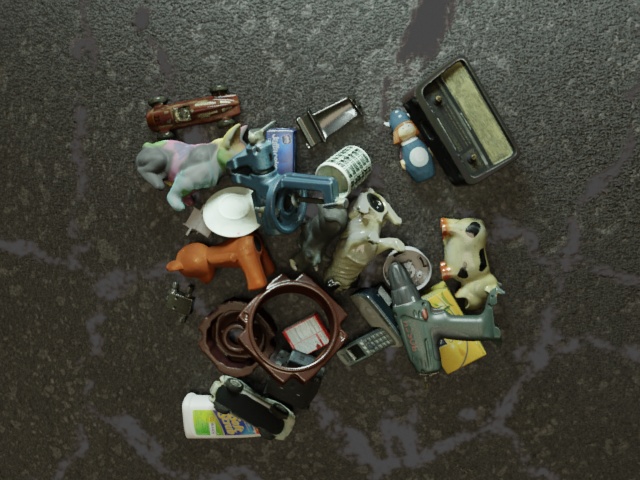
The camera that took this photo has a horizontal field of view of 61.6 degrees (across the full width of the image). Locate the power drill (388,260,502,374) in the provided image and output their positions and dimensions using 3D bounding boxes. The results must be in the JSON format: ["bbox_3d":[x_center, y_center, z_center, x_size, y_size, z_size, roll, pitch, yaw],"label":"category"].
[{"bbox_3d":[0.248,0.142,1.059,0.207,0.086,0.232,-8,85,12],"label":"power drill"}]

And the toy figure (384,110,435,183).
[{"bbox_3d":[0.185,-0.193,1.086,0.064,0.058,0.154,-29,97,-28],"label":"toy figure"}]

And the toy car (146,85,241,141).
[{"bbox_3d":[-0.267,-0.265,1.121,0.202,0.053,0.089,-8,97,9],"label":"toy car"}]

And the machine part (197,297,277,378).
[{"bbox_3d":[-0.184,0.216,1.211,0.179,0.056,0.179,1,101,6],"label":"machine part"}]

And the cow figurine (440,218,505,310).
[{"bbox_3d":[0.313,0.051,1.111,0.127,0.085,0.194,-2,101,12],"label":"cow figurine"}]

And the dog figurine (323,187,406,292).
[{"bbox_3d":[0.067,0.002,1.130,0.121,0.172,0.190,26,135,-28],"label":"dog figurine"}]

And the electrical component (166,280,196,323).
[{"bbox_3d":[-0.320,0.142,1.227,0.063,0.021,0.094,16,104,3],"label":"electrical component"}]

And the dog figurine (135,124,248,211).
[{"bbox_3d":[-0.248,-0.176,1.113,0.219,0.108,0.191,-44,92,8],"label":"dog figurine"}]

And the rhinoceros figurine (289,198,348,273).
[{"bbox_3d":[-0.002,-0.003,1.112,0.073,0.112,0.190,4,143,-32],"label":"rhinoceros figurine"}]

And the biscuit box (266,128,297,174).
[{"bbox_3d":[-0.081,-0.130,1.123,0.059,0.063,0.202,2,102,5],"label":"biscuit box"}]

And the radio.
[{"bbox_3d":[0.270,-0.223,1.043,0.131,0.073,0.229,-34,96,-9],"label":"radio"}]

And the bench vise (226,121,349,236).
[{"bbox_3d":[-0.056,-0.103,1.015,0.241,0.129,0.223,10,112,31],"label":"bench vise"}]

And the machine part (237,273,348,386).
[{"bbox_3d":[-0.057,0.184,1.123,0.201,0.087,0.201,44,74,8],"label":"machine part"}]

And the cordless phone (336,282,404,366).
[{"bbox_3d":[0.091,0.189,1.170,0.184,0.089,0.146,-36,96,27],"label":"cordless phone"}]

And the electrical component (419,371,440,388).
[{"bbox_3d":[0.227,0.268,1.155,0.045,0.102,0.078,-25,93,4],"label":"electrical component"}]

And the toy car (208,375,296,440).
[{"bbox_3d":[-0.152,0.371,1.191,0.202,0.056,0.073,29,97,1],"label":"toy car"}]

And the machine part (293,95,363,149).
[{"bbox_3d":[0.019,-0.248,1.101,0.139,0.039,0.084,-24,93,12],"label":"machine part"}]

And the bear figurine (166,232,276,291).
[{"bbox_3d":[-0.213,0.055,1.149,0.196,0.120,0.131,-20,103,11],"label":"bear figurine"}]

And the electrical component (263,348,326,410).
[{"bbox_3d":[-0.055,0.305,1.196,0.115,0.058,0.134,19,124,1],"label":"electrical component"}]

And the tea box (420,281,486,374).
[{"bbox_3d":[0.269,0.186,1.150,0.098,0.068,0.169,-33,98,12],"label":"tea box"}]
